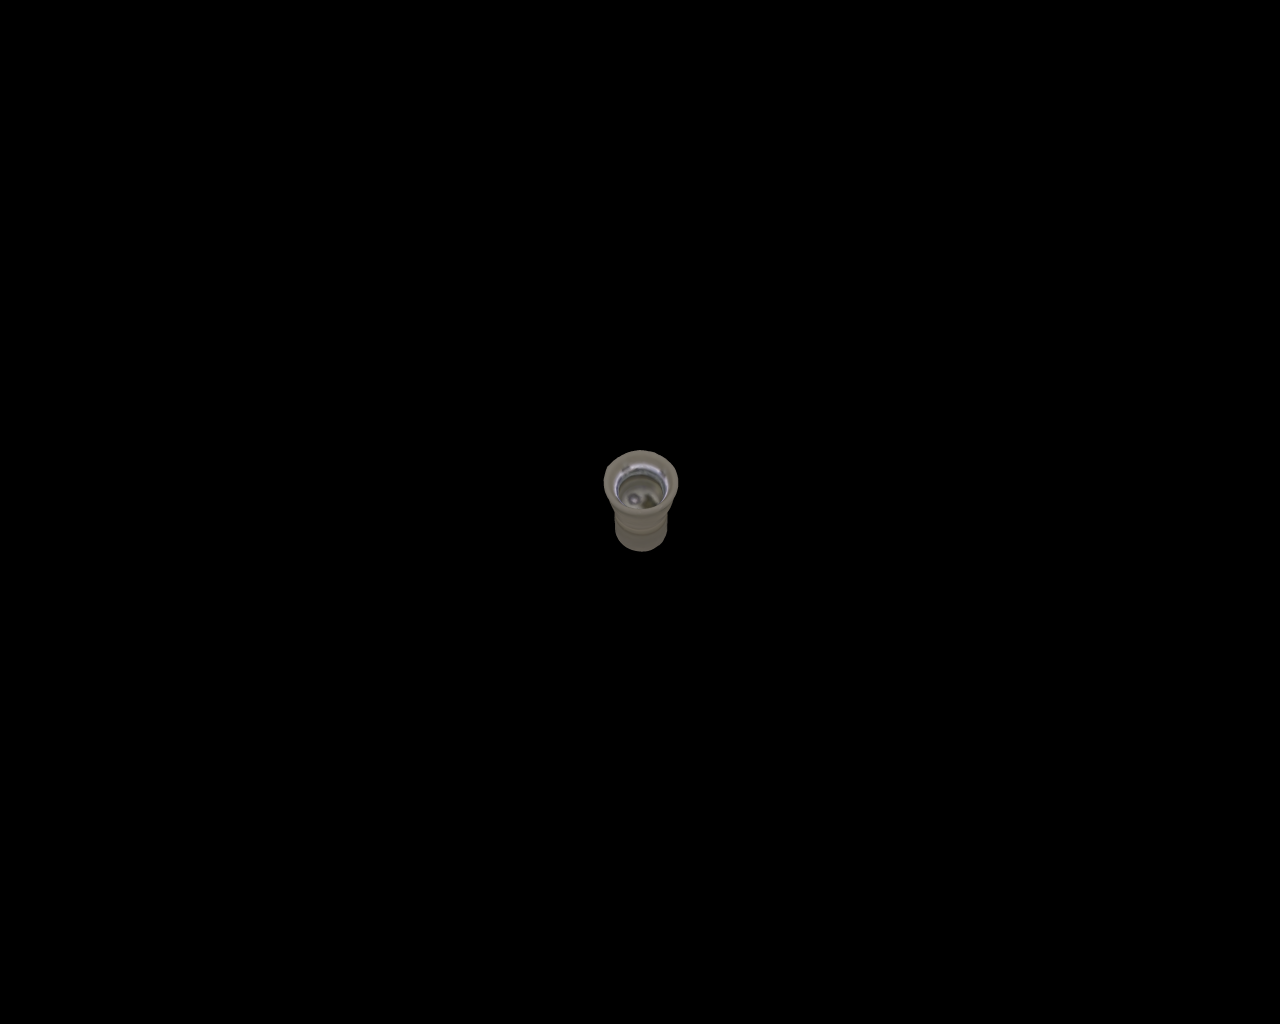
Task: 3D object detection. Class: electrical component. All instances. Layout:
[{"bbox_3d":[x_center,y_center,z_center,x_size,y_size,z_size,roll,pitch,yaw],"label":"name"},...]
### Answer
[{"bbox_3d":[0.001,-0.003,0.650,0.044,0.044,0.065,0,-29,0],"label":"electrical component"}]
